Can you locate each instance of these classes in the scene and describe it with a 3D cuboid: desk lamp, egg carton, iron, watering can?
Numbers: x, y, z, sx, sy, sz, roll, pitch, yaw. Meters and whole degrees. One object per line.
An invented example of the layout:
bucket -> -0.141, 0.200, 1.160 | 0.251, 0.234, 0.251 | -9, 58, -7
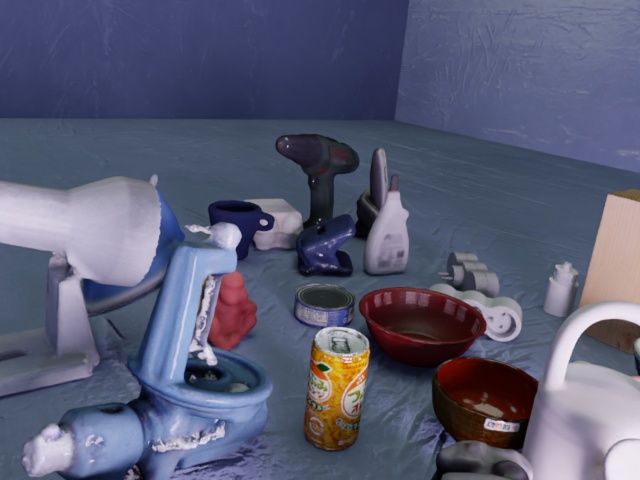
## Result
desk lamp -> -0.276, 0.037, 0.605 | 0.204, 0.213, 0.117 | -8, 23, -36
egg carton -> -0.095, -0.033, 1.097 | 0.107, 0.069, 0.150 | -3, 20, -24
iron -> -0.283, -0.006, 0.847 | 0.118, 0.141, 0.258 | 6, 18, 2
watering can -> 0.227, 0.143, 0.459 | 0.101, 0.194, 0.172 | 2, 19, -10

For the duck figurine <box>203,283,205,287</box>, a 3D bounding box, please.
duck figurine -> -0.167, 0.055, 0.786 | 0.078, 0.086, 0.104 | -3, 20, -24

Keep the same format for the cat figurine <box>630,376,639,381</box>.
cat figurine -> 0.350, 0.171, 0.531 | 0.127, 0.118, 0.067 | 20, 23, 37

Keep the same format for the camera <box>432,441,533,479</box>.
camera -> 0.087, 0.200, 0.398 | 0.136, 0.101, 0.143 | 7, 18, 4

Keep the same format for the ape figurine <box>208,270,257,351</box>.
ape figurine -> -0.114, 0.081, 0.712 | 0.078, 0.092, 0.076 | -4, 21, -27

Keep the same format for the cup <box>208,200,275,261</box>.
cup -> -0.134, -0.011, 0.980 | 0.117, 0.095, 0.092 | 10, 19, 14

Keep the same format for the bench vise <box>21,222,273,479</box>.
bench vise -> -0.111, 0.104, 0.441 | 0.121, 0.220, 0.208 | 12, 19, 19

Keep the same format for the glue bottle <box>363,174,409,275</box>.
glue bottle -> 0.119, -0.026, 0.973 | 0.078, 0.173, 0.037 | -3, 20, -24

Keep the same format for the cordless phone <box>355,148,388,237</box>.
cordless phone -> 0.127, -0.102, 1.185 | 0.094, 0.185, 0.147 | 8, 18, 7

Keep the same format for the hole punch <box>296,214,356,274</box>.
hole punch -> 0.009, 0.004, 0.982 | 0.101, 0.091, 0.108 | 3, 18, -6

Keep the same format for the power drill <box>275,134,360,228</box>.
power drill -> -0.008, -0.106, 1.121 | 0.075, 0.208, 0.230 | 18, 22, 33
